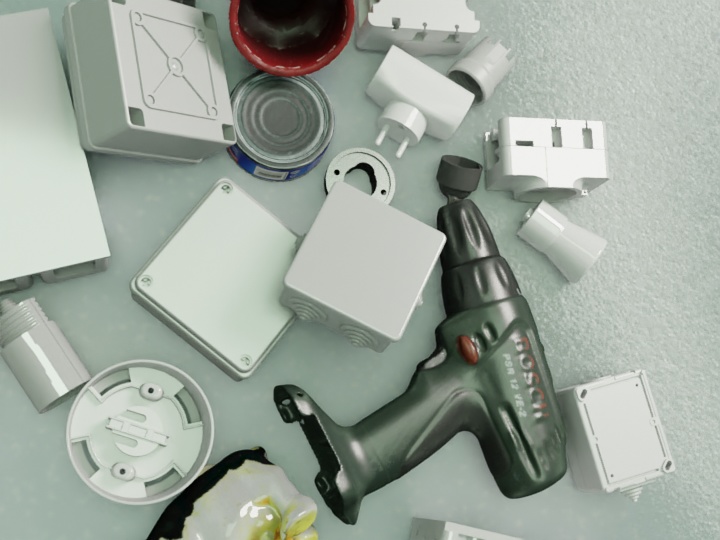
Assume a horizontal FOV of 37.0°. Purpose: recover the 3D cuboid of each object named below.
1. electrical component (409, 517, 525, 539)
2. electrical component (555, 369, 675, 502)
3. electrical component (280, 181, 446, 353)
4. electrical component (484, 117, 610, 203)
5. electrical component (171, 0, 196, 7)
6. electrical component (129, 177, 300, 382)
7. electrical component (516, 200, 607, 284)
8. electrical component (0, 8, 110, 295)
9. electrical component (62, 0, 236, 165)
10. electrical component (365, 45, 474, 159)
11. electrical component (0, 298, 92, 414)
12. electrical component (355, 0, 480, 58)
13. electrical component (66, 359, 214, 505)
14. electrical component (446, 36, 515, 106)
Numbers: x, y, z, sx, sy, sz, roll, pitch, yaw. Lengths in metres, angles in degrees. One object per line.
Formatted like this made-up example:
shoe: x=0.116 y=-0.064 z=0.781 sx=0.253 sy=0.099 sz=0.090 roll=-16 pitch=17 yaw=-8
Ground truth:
electrical component: x=0.113 y=0.227 z=0.777 sx=0.150 sy=0.089 sz=0.061 roll=15 pitch=76 yaw=-9
electrical component: x=0.193 y=0.131 z=0.828 sx=0.062 sy=0.061 sz=0.096 roll=-14 pitch=82 yaw=-15
electrical component: x=0.000 y=0.000 z=0.754 sx=0.100 sy=0.048 sz=0.099 roll=27 pitch=68 yaw=-2
electrical component: x=0.150 y=-0.087 z=0.867 sx=0.089 sy=0.050 sz=0.055 roll=1 pitch=79 yaw=-12
electrical component: x=-0.156 y=-0.240 z=0.797 sx=0.057 sy=0.113 sz=0.078 roll=-10 pitch=81 yaw=-11
electrical component: x=-0.095 y=0.008 z=0.791 sx=0.109 sy=0.056 sz=0.108 roll=39 pitch=74 yaw=-3
electrical component: x=0.159 y=-0.025 z=0.863 sx=0.065 sy=0.044 sz=0.044 roll=37 pitch=74 yaw=2
electrical component: x=-0.254 y=-0.081 z=0.771 sx=0.105 sy=0.060 sz=0.186 roll=-14 pitch=82 yaw=-15
electrical component: x=-0.152 y=-0.139 z=0.781 sx=0.109 sy=0.056 sz=0.108 roll=2 pitch=75 yaw=-53
electrical component: x=0.039 y=-0.126 z=0.853 sx=0.077 sy=0.044 sz=0.079 roll=31 pitch=74 yaw=-5
electrical component: x=-0.229 y=0.056 z=0.758 sx=0.043 sy=0.043 sz=0.081 roll=-33 pitch=86 yaw=-16
electrical component: x=0.044 y=-0.205 z=0.864 sx=0.089 sy=0.056 sz=0.050 roll=1 pitch=79 yaw=-12
electrical component: x=-0.155 y=0.113 z=0.753 sx=0.099 sy=0.064 sz=0.099 roll=2 pitch=79 yaw=-12
electrical component: x=0.099 y=-0.163 z=0.878 sx=0.040 sy=0.040 sz=0.046 roll=43 pitch=68 yaw=-2
